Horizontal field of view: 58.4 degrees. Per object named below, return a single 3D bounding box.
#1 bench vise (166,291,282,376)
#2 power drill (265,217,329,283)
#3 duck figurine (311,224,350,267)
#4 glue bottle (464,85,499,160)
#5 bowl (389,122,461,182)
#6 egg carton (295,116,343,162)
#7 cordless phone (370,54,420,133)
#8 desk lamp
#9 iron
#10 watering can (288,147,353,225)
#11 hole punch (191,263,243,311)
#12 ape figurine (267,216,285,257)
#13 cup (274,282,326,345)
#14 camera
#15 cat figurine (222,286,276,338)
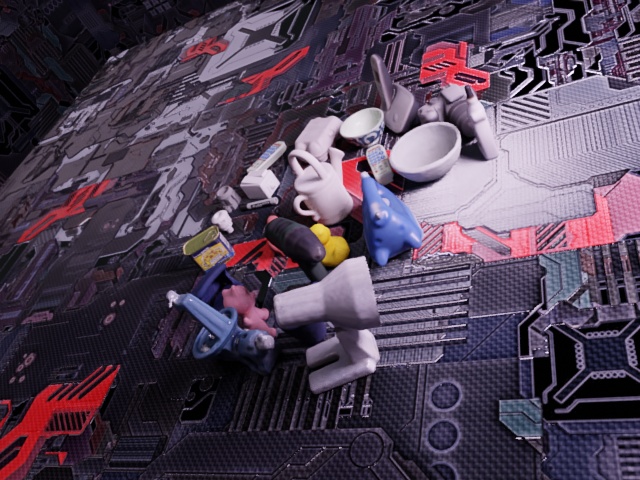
[{"bbox_3d":[-0.182,0.163,1.102,0.207,0.220,0.121,-14,42,25],"label":"bench vise"},{"bbox_3d":[-0.017,0.043,1.120,0.076,0.209,0.228,-43,38,-11],"label":"power drill"},{"bbox_3d":[0.011,0.004,1.243,0.077,0.086,0.104,-43,38,-12],"label":"duck figurine"},{"bbox_3d":[0.336,-0.255,1.213,0.037,0.174,0.078,-23,39,15],"label":"glue bottle"},{"bbox_3d":[0.244,-0.185,1.287,0.167,0.075,0.167,-20,39,18],"label":"bowl"},{"bbox_3d":[-0.001,-0.277,1.575,0.107,0.070,0.150,4,51,39],"label":"egg carton"},{"bbox_3d":[0.181,-0.372,1.447,0.094,0.186,0.147,-35,37,-1],"label":"cordless phone"},{"bbox_3d":[0.027,0.143,0.973,0.203,0.214,0.117,-26,38,11],"label":"desk lamp"},{"bbox_3d":[0.121,-0.070,1.197,0.118,0.142,0.258,-27,38,9],"label":"iron"},{"bbox_3d":[-0.005,-0.139,1.323,0.100,0.195,0.173,-5,46,33],"label":"watering can"},{"bbox_3d":[-0.254,0.110,1.321,0.100,0.091,0.109,10,55,43],"label":"hole punch"},{"bbox_3d":[-0.096,-0.018,1.343,0.078,0.092,0.076,-30,37,6],"label":"ape figurine"},{"bbox_3d":[-0.021,0.147,1.103,0.091,0.095,0.118,13,57,44],"label":"cup"},{"bbox_3d":[0.312,-0.293,1.332,0.143,0.101,0.136,-29,37,7],"label":"camera"},{"bbox_3d":[-0.157,0.146,1.187,0.067,0.118,0.127,-34,37,0],"label":"cat figurine"}]
